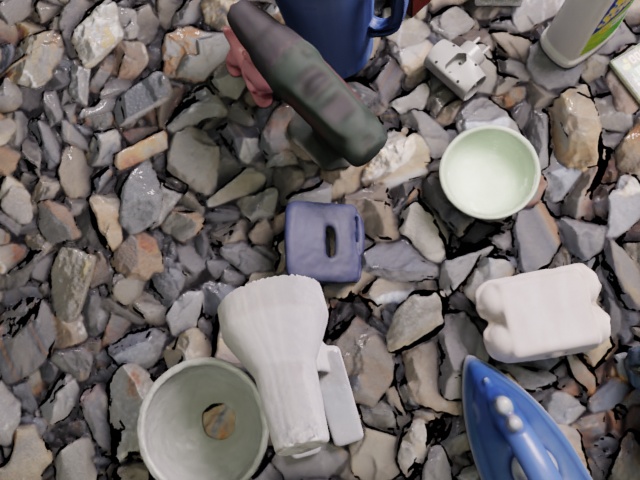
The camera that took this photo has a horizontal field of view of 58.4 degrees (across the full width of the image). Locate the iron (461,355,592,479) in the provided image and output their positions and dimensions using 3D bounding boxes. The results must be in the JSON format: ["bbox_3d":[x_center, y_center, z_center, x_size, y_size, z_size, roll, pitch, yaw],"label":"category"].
[{"bbox_3d":[0.234,0.249,0.638,0.118,0.141,0.258,-28,78,2],"label":"iron"}]

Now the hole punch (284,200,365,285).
[{"bbox_3d":[0.007,0.003,0.737,0.101,0.091,0.109,-3,80,7],"label":"hole punch"}]

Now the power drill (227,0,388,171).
[{"bbox_3d":[-0.011,-0.169,0.710,0.075,0.208,0.229,-45,78,-2],"label":"power drill"}]

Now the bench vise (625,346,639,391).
[{"bbox_3d":[0.386,0.186,0.589,0.121,0.220,0.207,-24,78,3],"label":"bench vise"}]

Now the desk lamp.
[{"bbox_3d":[-0.025,0.152,0.652,0.118,0.213,0.203,-19,78,4],"label":"desk lamp"}]

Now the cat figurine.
[{"bbox_3d":[-0.086,-0.242,0.779,0.067,0.118,0.127,-42,77,-1],"label":"cat figurine"}]

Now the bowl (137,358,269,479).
[{"bbox_3d":[-0.138,0.232,0.723,0.167,0.075,0.167,-1,80,7],"label":"bowl"}]

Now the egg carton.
[{"bbox_3d":[0.270,0.091,0.698,0.150,0.069,0.107,-13,79,5],"label":"egg carton"}]
